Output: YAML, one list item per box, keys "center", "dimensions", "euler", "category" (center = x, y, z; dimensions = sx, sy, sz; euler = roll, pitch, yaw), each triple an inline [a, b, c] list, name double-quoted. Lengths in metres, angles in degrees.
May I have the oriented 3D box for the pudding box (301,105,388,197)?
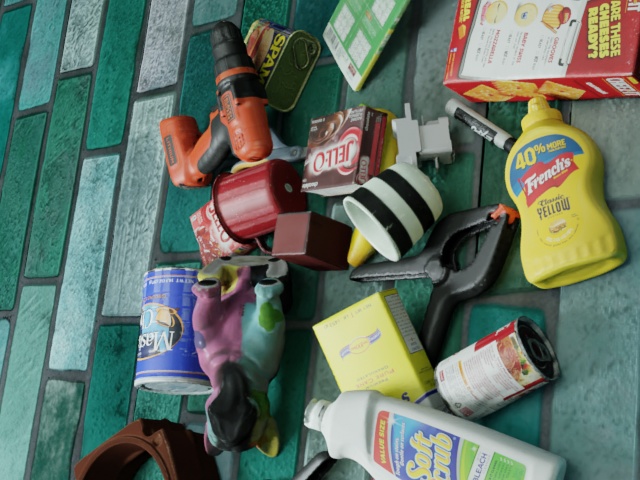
- center: [0.027, -0.099, 1.213]
  dimensions: [0.114, 0.039, 0.090]
  euler: [-6, 72, 59]
  category: "pudding box"

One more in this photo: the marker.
- center: [0.179, -0.118, 1.139]
  dimensions: [0.121, 0.020, 0.020]
  euler: [42, 104, 40]
  category: "marker"

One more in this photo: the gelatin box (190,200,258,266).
- center: [-0.123, -0.012, 1.354]
  dimensions: [0.073, 0.030, 0.089]
  euler: [-36, 56, 26]
  category: "gelatin box"

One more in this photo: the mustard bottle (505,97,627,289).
- center: [0.233, -0.055, 1.048]
  dimensions: [0.096, 0.058, 0.191]
  euler: [-23, 62, 31]
  category: "mustard bottle"

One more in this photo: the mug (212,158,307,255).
- center: [-0.065, -0.038, 1.284]
  dimensions: [0.082, 0.093, 0.117]
  euler: [-18, 96, 30]
  category: "mug"

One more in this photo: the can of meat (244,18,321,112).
- center: [-0.059, -0.224, 1.351]
  dimensions: [0.084, 0.057, 0.102]
  euler: [31, 97, 44]
  category: "can of meat"

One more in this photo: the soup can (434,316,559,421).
- center: [0.171, 0.127, 1.036]
  dimensions: [0.102, 0.068, 0.068]
  euler: [-34, 57, 28]
  category: "soup can"

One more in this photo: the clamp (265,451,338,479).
- center: [-0.038, 0.292, 1.179]
  dimensions: [0.172, 0.039, 0.120]
  euler: [-6, 71, 39]
  category: "clamp"

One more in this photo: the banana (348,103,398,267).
- center: [0.067, -0.068, 1.210]
  dimensions: [0.070, 0.037, 0.198]
  euler: [-17, 63, 57]
  category: "banana"

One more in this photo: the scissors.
- center: [-0.035, -0.122, 1.325]
  dimensions: [0.202, 0.016, 0.096]
  euler: [-20, 64, 34]
  category: "scissors"

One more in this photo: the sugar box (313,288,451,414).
- center: [0.070, 0.149, 1.093]
  dimensions: [0.093, 0.048, 0.176]
  euler: [-31, 76, 30]
  category: "sugar box"

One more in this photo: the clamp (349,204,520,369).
- center: [0.131, 0.046, 1.116]
  dimensions: [0.210, 0.036, 0.164]
  euler: [-40, 56, 29]
  category: "clamp"

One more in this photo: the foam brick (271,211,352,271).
- center: [-0.008, 0.002, 1.222]
  dimensions: [0.051, 0.078, 0.053]
  euler: [-4, 72, 41]
  category: "foam brick"

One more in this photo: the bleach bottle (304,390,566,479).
- center: [0.099, 0.212, 1.018]
  dimensions: [0.251, 0.068, 0.102]
  euler: [16, 86, 22]
  category: "bleach bottle"

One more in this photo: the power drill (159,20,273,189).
- center: [-0.136, -0.159, 1.348]
  dimensions: [0.188, 0.057, 0.184]
  euler: [-33, 65, 50]
  category: "power drill"

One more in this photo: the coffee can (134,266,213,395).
- center: [-0.170, 0.113, 1.306]
  dimensions: [0.103, 0.102, 0.140]
  euler: [-11, 69, 38]
  category: "coffee can"

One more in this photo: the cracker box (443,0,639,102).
- center: [0.243, -0.228, 1.087]
  dimensions: [0.214, 0.072, 0.164]
  euler: [4, 80, 40]
  category: "cracker box"
